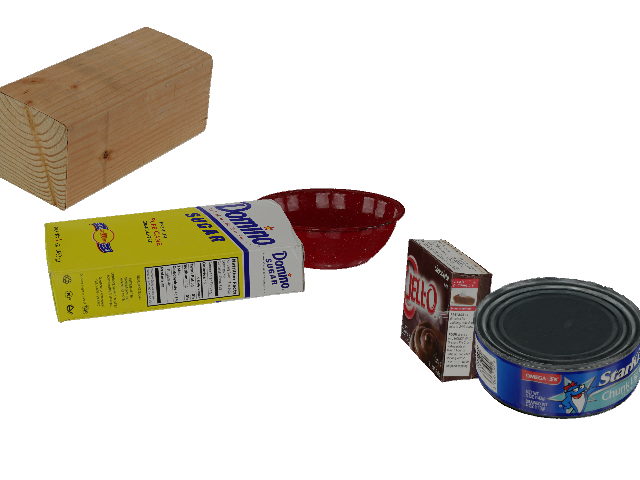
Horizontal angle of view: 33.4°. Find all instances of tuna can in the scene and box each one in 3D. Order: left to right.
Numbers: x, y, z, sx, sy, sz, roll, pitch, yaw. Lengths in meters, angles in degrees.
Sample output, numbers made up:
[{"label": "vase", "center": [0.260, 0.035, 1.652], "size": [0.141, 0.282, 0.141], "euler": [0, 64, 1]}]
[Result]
[{"label": "tuna can", "center": [0.122, 0.055, 0.552], "size": [0.086, 0.034, 0.086], "euler": [-4, 28, 2]}]

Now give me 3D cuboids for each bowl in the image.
[{"label": "bowl", "center": [0.007, -0.009, 1.111], "size": [0.162, 0.055, 0.162], "euler": [0, 17, 0]}]

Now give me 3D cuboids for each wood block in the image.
[{"label": "wood block", "center": [-0.202, -0.122, 1.016], "size": [0.090, 0.091, 0.205], "euler": [26, 38, 21]}]

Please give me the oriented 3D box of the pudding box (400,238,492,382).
[{"label": "pudding box", "center": [0.100, 0.054, 0.869], "size": [0.039, 0.090, 0.113], "euler": [-1, 14, -15]}]

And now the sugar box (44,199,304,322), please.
[{"label": "sugar box", "center": [-0.107, 0.011, 0.773], "size": [0.176, 0.048, 0.093], "euler": [-9, 26, -13]}]
